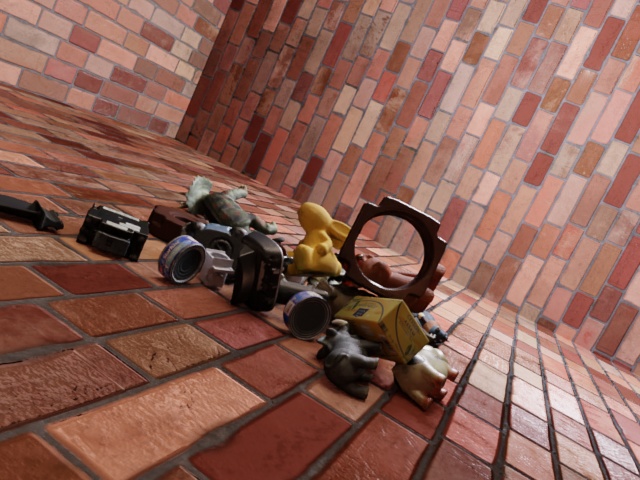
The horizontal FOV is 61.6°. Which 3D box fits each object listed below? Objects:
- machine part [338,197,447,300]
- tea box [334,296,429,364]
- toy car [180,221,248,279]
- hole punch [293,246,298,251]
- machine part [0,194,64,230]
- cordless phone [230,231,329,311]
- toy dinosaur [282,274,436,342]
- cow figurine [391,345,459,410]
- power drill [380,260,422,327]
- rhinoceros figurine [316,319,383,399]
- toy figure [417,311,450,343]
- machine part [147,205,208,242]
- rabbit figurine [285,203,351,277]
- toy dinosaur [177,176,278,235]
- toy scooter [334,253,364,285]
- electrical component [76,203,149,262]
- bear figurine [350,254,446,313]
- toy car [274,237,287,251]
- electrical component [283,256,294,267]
[{"bbox_3d":[0.155,0.023,1.170,0.201,0.201,0.087,27,-6,-2],"label":"machine part"},{"bbox_3d":[0.108,0.161,0.985,0.098,0.068,0.170,57,-22,-13],"label":"tea box"},{"bbox_3d":[-0.219,0.025,1.135,0.162,0.109,0.103,13,-13,-5],"label":"toy car"},{"bbox_3d":[-0.037,0.042,1.492,0.092,0.115,0.142,19,6,14],"label":"hole punch"},{"bbox_3d":[-0.513,-0.053,0.917,0.138,0.039,0.084,21,14,-39],"label":"machine part"},{"bbox_3d":[-0.067,0.072,1.004,0.184,0.146,0.089,12,28,-2],"label":"cordless phone"},{"bbox_3d":[0.090,0.155,1.175,0.471,0.105,0.199,27,3,-18],"label":"toy dinosaur"},{"bbox_3d":[0.190,0.239,1.010,0.127,0.085,0.195,36,12,24],"label":"cow figurine"},{"bbox_3d":[0.202,0.163,1.437,0.232,0.086,0.207,56,11,8],"label":"power drill"},{"bbox_3d":[0.044,0.195,0.905,0.112,0.073,0.190,15,10,1],"label":"rhinoceros figurine"},{"bbox_3d":[0.292,0.234,1.419,0.064,0.057,0.154,24,10,-15],"label":"toy figure"},{"bbox_3d":[-0.322,-0.028,1.269,0.179,0.056,0.179,23,9,-4],"label":"machine part"},{"bbox_3d":[-0.003,-0.004,1.235,0.162,0.173,0.122,-1,-17,-17],"label":"rabbit figurine"},{"bbox_3d":[-0.254,-0.058,1.495,0.192,0.131,0.405,-4,33,-41],"label":"toy dinosaur"},{"bbox_3d":[0.060,0.084,1.415,0.075,0.135,0.184,19,9,-31],"label":"toy scooter"},{"bbox_3d":[-0.380,-0.013,0.991,0.115,0.058,0.134,20,9,-19],"label":"electrical component"},{"bbox_3d":[0.182,0.090,1.293,0.196,0.120,0.131,31,-35,9],"label":"bear figurine"},{"bbox_3d":[-0.116,0.037,1.331,0.053,0.089,0.202,-16,-5,17],"label":"toy car"},{"bbox_3d":[-0.102,0.041,1.111,0.094,0.021,0.063,-2,-11,42],"label":"electrical component"}]
